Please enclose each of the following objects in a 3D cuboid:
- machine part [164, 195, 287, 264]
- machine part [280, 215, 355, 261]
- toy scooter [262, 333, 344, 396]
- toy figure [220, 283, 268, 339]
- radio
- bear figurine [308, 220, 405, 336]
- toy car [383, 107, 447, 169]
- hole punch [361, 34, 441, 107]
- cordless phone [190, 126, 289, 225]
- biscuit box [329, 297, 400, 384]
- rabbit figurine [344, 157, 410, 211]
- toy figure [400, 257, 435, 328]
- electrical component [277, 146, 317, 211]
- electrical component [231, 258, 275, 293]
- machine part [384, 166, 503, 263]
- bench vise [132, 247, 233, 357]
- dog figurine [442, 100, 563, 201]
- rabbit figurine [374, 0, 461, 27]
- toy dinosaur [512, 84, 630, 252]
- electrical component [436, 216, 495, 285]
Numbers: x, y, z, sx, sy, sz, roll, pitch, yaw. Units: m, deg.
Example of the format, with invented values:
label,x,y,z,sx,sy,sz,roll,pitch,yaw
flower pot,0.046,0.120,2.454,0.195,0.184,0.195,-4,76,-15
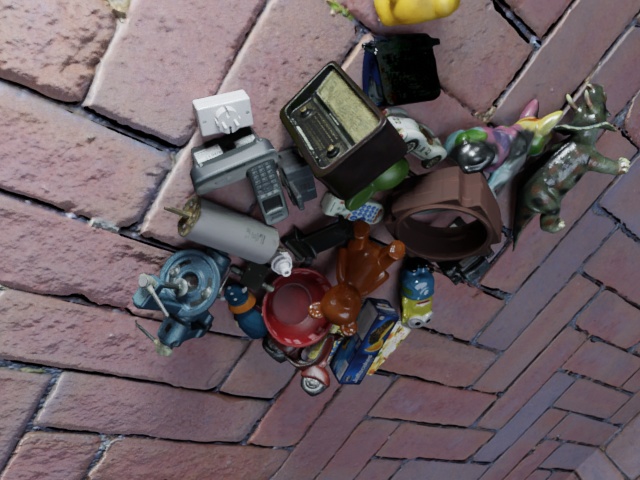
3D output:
label,x,y,z,sx,sy,sz,roll,pitch,yaw
machine part,-0.159,-0.015,0.948,0.243,0.079,0.079,23,111,-36
machine part,-0.002,-0.003,1.044,0.139,0.039,0.084,-20,130,18
toy scooter,-0.028,0.226,1.142,0.135,0.184,0.075,-49,155,-4
toy figure,-0.152,0.137,1.078,0.064,0.058,0.154,-36,129,-18
radio,0.027,-0.171,0.828,0.131,0.230,0.073,-40,131,11
bear figurine,0.067,0.080,1.063,0.196,0.120,0.132,-57,177,-28
toy car,0.168,-0.181,0.958,0.056,0.073,0.201,-39,156,22
hole punch,0.130,-0.280,0.904,0.142,0.092,0.115,-11,97,-16
cordless phone,-0.131,-0.085,0.911,0.147,0.089,0.184,-25,135,-9
biscuit box,0.094,0.223,1.172,0.063,0.059,0.202,12,116,-32
rabbit figurine,0.083,-0.128,0.955,0.170,0.121,0.159,21,115,-33
toy figure,0.224,0.120,1.239,0.082,0.089,0.179,-3,119,9
electrical component,-0.036,-0.101,0.920,0.048,0.119,0.074,-22,128,-10
electrical component,-0.123,0.063,1.034,0.094,0.021,0.063,30,112,-1
machine part,0.242,-0.041,1.058,0.201,0.087,0.201,-11,143,30
bench vise,-0.254,0.103,0.934,0.223,0.129,0.240,-48,163,2
dog figurine,0.365,-0.198,1.060,0.219,0.109,0.191,-47,128,6
rabbit figurine,0.140,-0.407,0.778,0.122,0.162,0.173,-14,112,-1
toy dinosaur,0.510,-0.139,1.173,0.192,0.131,0.404,24,116,-24
electrical component,0.309,0.030,1.178,0.115,0.134,0.058,-41,130,9
